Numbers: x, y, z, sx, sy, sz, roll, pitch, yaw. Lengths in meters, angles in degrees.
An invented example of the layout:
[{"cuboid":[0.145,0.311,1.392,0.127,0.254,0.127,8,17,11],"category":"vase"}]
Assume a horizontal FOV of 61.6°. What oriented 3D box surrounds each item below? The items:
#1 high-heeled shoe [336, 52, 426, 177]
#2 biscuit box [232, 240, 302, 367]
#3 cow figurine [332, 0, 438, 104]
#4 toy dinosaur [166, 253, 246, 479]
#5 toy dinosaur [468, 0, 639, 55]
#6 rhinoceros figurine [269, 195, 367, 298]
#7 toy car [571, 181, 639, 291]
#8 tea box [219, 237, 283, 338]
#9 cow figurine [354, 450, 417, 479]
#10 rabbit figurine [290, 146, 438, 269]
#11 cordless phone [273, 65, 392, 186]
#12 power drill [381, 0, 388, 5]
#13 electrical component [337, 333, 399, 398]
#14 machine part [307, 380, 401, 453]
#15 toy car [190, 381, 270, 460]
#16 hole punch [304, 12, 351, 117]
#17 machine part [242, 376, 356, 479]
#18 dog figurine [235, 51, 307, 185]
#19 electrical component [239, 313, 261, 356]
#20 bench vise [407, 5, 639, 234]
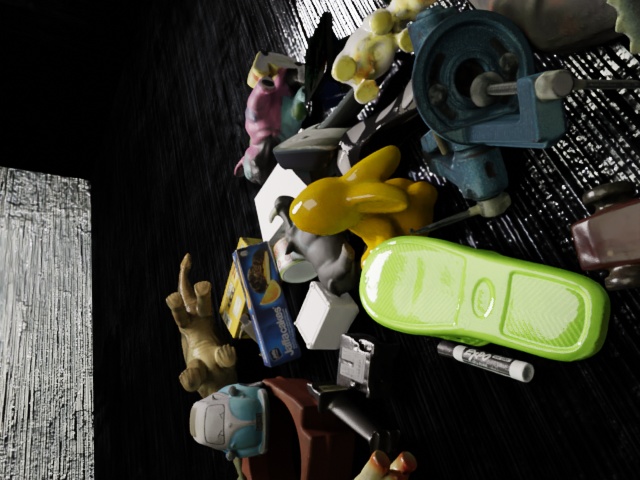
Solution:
[{"cuboid":[0.108,-0.127,0.681,0.145,0.086,0.248,44,124,43],"category":"high-heeled shoe"},{"cuboid":[-0.089,0.107,0.895,0.063,0.059,0.202,149,104,-72],"category":"biscuit box"},{"cuboid":[0.082,-0.256,0.662,0.167,0.068,0.098,-49,19,19],"category":"cow figurine"},{"cuboid":[-0.208,0.246,1.039,0.198,0.105,0.471,101,153,-67],"category":"toy dinosaur"},{"cuboid":[0.229,-0.234,0.476,0.405,0.131,0.192,14,96,64],"category":"toy dinosaur"},{"cuboid":[-0.002,-0.002,0.791,0.190,0.073,0.112,53,122,29],"category":"rhinoceros figurine"},{"cuboid":[0.286,-0.020,0.388,0.202,0.053,0.089,-25,73,50],"category":"toy car"},{"cuboid":[-0.129,0.091,1.020,0.098,0.068,0.169,46,121,51],"category":"tea box"},{"cuboid":[0.090,0.353,0.600,0.127,0.085,0.195,-56,43,27],"category":"cow figurine"},{"cuboid":[0.052,-0.032,0.656,0.162,0.173,0.122,-44,45,51],"category":"rabbit figurine"},{"cuboid":[0.029,-0.170,0.757,0.089,0.146,0.184,44,129,3],"category":"cordless phone"},{"cuboid":[0.125,-0.429,0.720,0.207,0.086,0.232,-53,45,28],"category":"power drill"},{"cuboid":[0.053,0.164,0.734,0.119,0.048,0.074,10,93,57],"category":"electrical component"},{"cuboid":[0.045,0.227,0.708,0.139,0.084,0.039,31,103,45],"category":"machine part"},{"cuboid":[-0.145,0.270,0.819,0.162,0.103,0.109,-16,69,54],"category":"toy car"},{"cuboid":[0.029,-0.271,0.833,0.116,0.092,0.142,144,125,-63],"category":"hole punch"},{"cuboid":[-0.036,0.321,0.809,0.202,0.087,0.201,7,90,60],"category":"machine part"},{"cuboid":[-0.095,-0.209,0.991,0.192,0.108,0.219,-102,28,-45],"category":"dog figurine"},{"cuboid":[-0.100,0.159,0.953,0.102,0.045,0.078,35,75,16],"category":"electrical component"},{"cuboid":[0.153,-0.111,0.495,0.241,0.129,0.223,-134,32,-74],"category":"bench vise"}]
